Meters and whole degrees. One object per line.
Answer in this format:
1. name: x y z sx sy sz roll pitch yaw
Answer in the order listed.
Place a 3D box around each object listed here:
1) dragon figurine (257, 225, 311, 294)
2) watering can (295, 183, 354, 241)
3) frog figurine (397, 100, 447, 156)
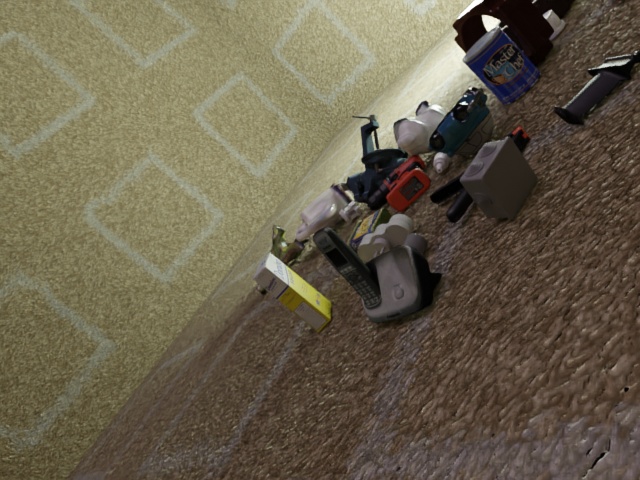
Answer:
1. dragon figurine: -0.142 0.080 1.768 0.122 0.242 0.413 24 5 -12
2. watering can: 0.005 -0.083 1.651 0.224 0.103 0.348 -42 7 -1
3. frog figurine: 0.261 -0.269 1.296 0.135 0.122 0.162 -46 6 29
